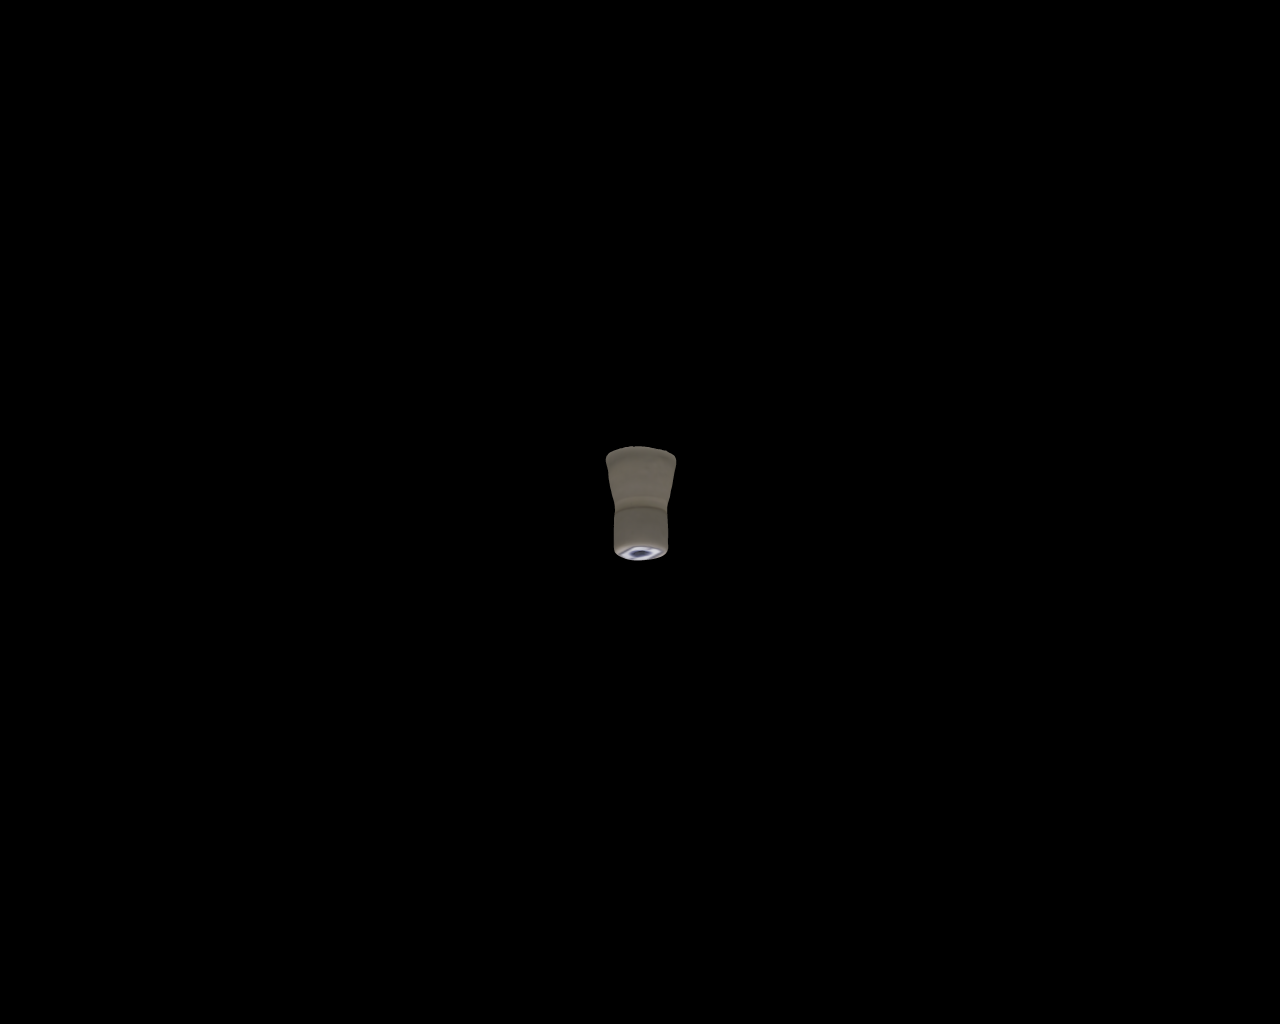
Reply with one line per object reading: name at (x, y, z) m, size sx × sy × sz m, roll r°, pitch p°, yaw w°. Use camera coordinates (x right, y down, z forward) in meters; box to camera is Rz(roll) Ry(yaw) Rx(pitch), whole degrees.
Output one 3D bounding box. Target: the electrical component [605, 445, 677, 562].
electrical component at (0.001, -0.003, 0.650) m, size 0.044 × 0.065 × 0.044 m, roll 0°, pitch -20°, yaw 0°
